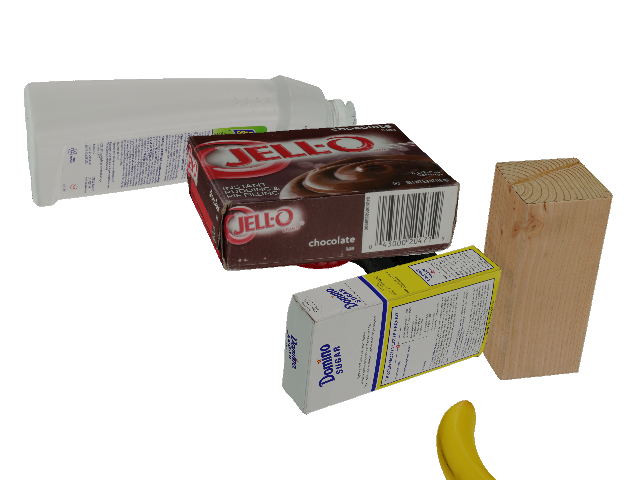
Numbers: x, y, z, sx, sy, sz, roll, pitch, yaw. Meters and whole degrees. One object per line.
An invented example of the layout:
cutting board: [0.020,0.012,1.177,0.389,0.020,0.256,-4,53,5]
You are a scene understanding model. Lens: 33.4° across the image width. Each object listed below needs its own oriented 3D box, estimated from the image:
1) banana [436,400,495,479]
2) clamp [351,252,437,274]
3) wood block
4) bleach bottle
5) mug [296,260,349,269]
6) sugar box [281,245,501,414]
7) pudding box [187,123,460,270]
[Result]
banana: [0.146,0.212,1.007,0.069,0.037,0.198,8,23,-20]
clamp: [0.065,0.016,1.238,0.164,0.036,0.210,-20,50,-38]
wood block: [0.220,0.030,1.082,0.090,0.206,0.090,-4,30,-11]
bleach bottle: [-0.097,-0.082,0.826,0.250,0.068,0.103,-5,-28,-16]
mug: [-0.015,-0.025,1.051,0.117,0.081,0.093,3,25,3]
sugar box: [0.056,0.068,0.849,0.176,0.093,0.048,-12,36,-26]
pudding box: [-0.002,-0.024,0.514,0.113,0.039,0.090,-3,26,-16]
